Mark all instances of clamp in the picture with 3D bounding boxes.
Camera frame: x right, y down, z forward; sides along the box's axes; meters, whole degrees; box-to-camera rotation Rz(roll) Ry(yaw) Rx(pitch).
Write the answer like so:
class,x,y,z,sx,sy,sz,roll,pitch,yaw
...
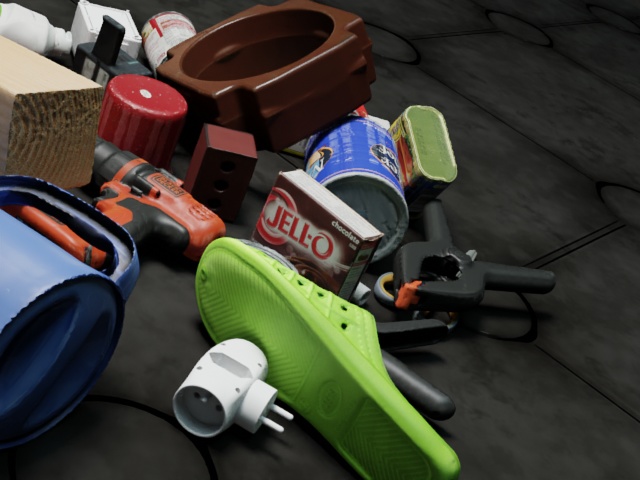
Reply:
class,x,y,z,sx,sy,sz,roll,pitch,yaw
clamp,0.041,0.088,0.927,0.171,0.039,0.120,23,26,-1
clamp,0.127,0.021,1.071,0.165,0.036,0.209,38,32,26

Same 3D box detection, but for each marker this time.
class,x,y,z,sx,sy,sz,roll,pitch,yaw
marker,-0.002,0.021,1.029,0.121,0.020,0.020,37,31,23

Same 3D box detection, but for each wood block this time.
class,x,y,z,sx,sy,sz,roll,pitch,yaw
wood block,-0.287,-0.118,0.888,0.206,0.090,0.090,28,27,30

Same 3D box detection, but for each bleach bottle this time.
class,x,y,z,sx,sy,sz,roll,pitch,yaw
bleach bottle,-0.383,-0.226,1.124,0.250,0.068,0.103,6,34,-34

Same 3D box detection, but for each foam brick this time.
class,x,y,z,sx,sy,sz,roll,pitch,yaw
foam brick,-0.099,-0.066,1.046,0.053,0.078,0.051,12,32,-18

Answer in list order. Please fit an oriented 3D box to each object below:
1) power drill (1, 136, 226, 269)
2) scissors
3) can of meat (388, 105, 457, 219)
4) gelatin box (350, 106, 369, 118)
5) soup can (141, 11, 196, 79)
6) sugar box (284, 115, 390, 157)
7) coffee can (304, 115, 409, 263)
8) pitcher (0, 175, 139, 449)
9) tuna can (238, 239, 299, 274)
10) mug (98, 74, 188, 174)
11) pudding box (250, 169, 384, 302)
class,x,y,z,sx,sy,sz,roll,pitch,yaw
power drill,-0.198,-0.028,0.928,0.185,0.057,0.187,33,30,20
scissors,0.110,0.037,1.090,0.096,0.016,0.201,24,28,1
can of meat,0.104,-0.087,1.185,0.057,0.084,0.102,2,63,-28
gelatin box,0.020,-0.137,1.214,0.073,0.030,0.089,9,40,-25
soup can,-0.170,-0.218,1.263,0.068,0.069,0.102,8,32,-27
sugar box,0.000,-0.130,1.263,0.176,0.048,0.093,19,31,-16
coffee can,0.034,-0.053,1.096,0.102,0.103,0.140,18,29,-11
pitcher,-0.254,0.016,0.734,0.243,0.145,0.149,33,14,23
tuna can,-0.062,0.038,0.941,0.086,0.034,0.086,18,29,-10
mug,-0.173,-0.113,1.065,0.093,0.082,0.117,36,31,22
pudding box,-0.007,0.001,0.986,0.114,0.090,0.039,38,31,23
